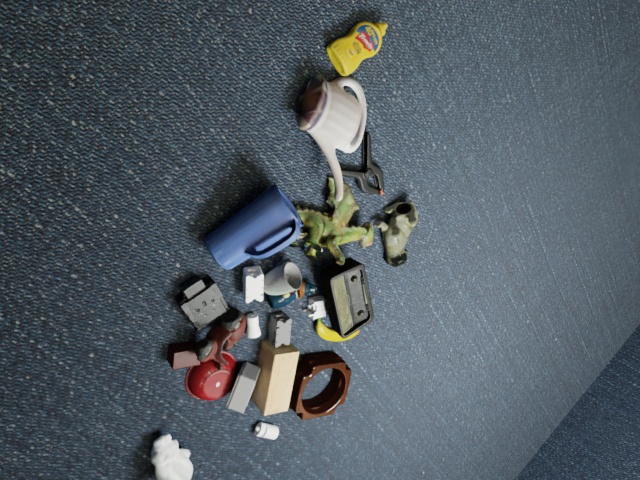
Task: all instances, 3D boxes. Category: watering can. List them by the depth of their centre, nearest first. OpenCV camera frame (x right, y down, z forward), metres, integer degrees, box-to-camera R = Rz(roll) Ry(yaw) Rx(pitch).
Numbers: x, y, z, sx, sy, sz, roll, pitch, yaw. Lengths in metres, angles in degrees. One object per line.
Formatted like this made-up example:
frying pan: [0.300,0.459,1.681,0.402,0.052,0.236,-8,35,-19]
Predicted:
watering can: [0.031,-0.298,1.409,0.223,0.104,0.351,21,77,-38]

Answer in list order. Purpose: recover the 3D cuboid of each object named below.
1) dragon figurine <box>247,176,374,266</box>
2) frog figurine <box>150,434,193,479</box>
dragon figurine: [0.005,-0.076,1.515,0.406,0.121,0.246,37,67,-23]
frog figurine: [-0.421,0.630,1.469,0.138,0.123,0.159,-6,105,-67]
